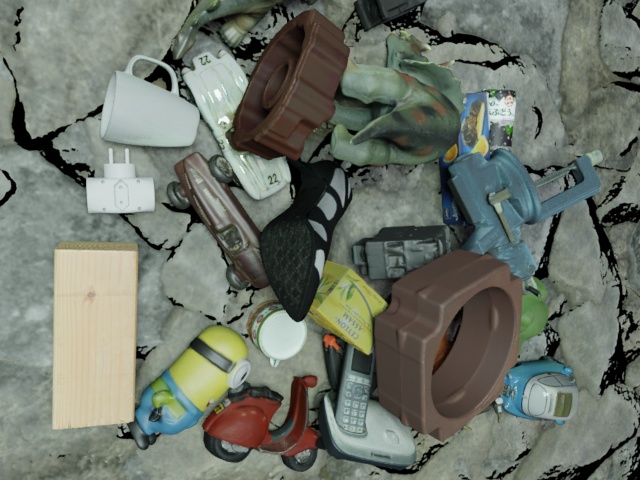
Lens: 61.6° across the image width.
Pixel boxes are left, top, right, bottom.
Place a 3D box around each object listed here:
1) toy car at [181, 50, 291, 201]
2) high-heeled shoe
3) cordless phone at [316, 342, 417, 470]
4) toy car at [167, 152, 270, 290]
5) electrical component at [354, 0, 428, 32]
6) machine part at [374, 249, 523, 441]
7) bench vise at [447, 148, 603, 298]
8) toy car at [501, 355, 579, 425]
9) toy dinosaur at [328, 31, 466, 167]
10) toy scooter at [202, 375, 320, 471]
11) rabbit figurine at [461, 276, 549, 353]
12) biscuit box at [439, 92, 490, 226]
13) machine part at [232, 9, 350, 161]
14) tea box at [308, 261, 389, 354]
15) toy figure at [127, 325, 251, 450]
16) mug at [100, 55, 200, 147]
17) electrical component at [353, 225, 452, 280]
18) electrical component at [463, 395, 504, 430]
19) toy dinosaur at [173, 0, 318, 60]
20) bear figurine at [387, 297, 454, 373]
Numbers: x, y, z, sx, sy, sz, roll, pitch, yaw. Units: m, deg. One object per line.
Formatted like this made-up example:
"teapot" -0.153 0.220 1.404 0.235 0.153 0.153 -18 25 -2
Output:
"toy car" -0.108 -0.149 0.707 0.073 0.056 0.201 -32 107 -15
"high-heeled shoe" -0.001 -0.002 0.706 0.145 0.086 0.249 30 54 -50
"cordless phone" 0.076 0.223 0.775 0.146 0.089 0.184 20 72 -24
"toy car" -0.119 -0.019 0.701 0.089 0.053 0.202 -25 110 22
"electrical component" 0.116 -0.348 0.767 0.119 0.075 0.047 -29 105 -19
"machine part" 0.162 0.126 0.674 0.201 0.087 0.200 -24 119 -35
"bench vise" 0.301 -0.046 0.763 0.241 0.129 0.223 -27 79 0
"toy car" 0.387 0.262 0.925 0.161 0.103 0.109 9 92 -24
"toy dinosaur" 0.109 -0.156 0.668 0.192 0.405 0.131 6 121 -3
"toy scooter" -0.067 0.245 0.757 0.184 0.075 0.135 21 88 -26
"rabbit figurine" 0.317 0.126 0.878 0.170 0.121 0.159 25 90 -37
"biscuit box" 0.226 -0.124 0.839 0.059 0.063 0.202 -9 99 -19
"machine part" -0.036 -0.173 0.620 0.056 0.179 0.179 24 87 -29
"tea box" 0.016 0.079 0.720 0.098 0.170 0.068 43 80 -19
"toy figure" -0.172 0.190 0.707 0.180 0.082 0.089 -37 109 -12
"mug" -0.204 -0.163 0.660 0.107 0.081 0.109 12 89 -32
"electrical component" 0.118 0.016 0.773 0.134 0.115 0.058 -3 99 19
"electrical component" 0.257 0.269 0.896 0.102 0.045 0.078 -12 101 -5
"toy dinosaur" 0.006 -0.359 0.653 0.471 0.199 0.105 -44 114 -16
"bear figurine" 0.176 0.165 0.808 0.196 0.132 0.120 46 76 -5
